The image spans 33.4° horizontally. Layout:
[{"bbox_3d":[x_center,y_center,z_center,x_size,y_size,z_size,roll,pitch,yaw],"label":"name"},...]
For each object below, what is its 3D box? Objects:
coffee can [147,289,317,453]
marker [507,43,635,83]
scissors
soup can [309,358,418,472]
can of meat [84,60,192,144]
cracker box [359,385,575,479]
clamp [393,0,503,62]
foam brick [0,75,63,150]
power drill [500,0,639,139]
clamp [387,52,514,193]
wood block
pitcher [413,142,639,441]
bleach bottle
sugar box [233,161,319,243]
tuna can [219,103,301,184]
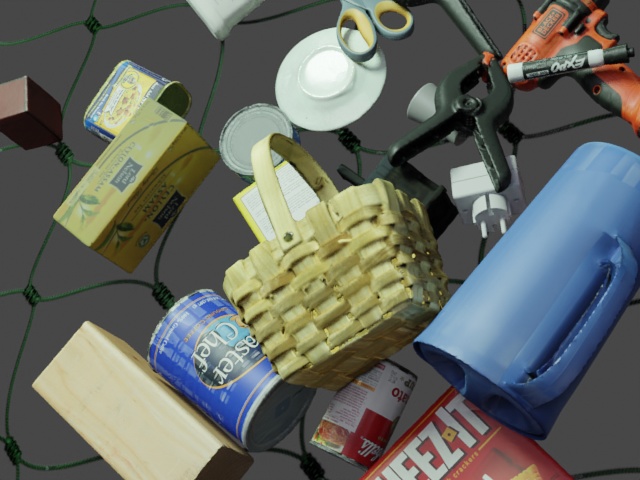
[{"bbox_3d":[-0.086,0.127,1.053,0.140,0.102,0.103,34,84,27],"label":"coffee can"},{"bbox_3d":[0.243,-0.172,1.037,0.121,0.020,0.020,-7,68,23],"label":"marker"},{"bbox_3d":[0.048,-0.283,1.209,0.096,0.016,0.202,-11,57,2],"label":"scissors"},{"bbox_3d":[0.042,0.162,1.014,0.069,0.068,0.102,22,78,25],"label":"soup can"},{"bbox_3d":[-0.212,-0.149,1.231,0.084,0.057,0.102,29,81,29],"label":"can of meat"},{"bbox_3d":[0.150,0.250,0.939,0.164,0.072,0.214,-45,61,-1],"label":"cracker box"},{"bbox_3d":[0.136,-0.300,1.143,0.210,0.036,0.165,29,101,29],"label":"clamp"},{"bbox_3d":[-0.349,-0.150,1.269,0.051,0.078,0.053,-15,64,14],"label":"foam brick"},{"bbox_3d":[0.301,-0.194,1.064,0.188,0.057,0.184,40,91,30],"label":"power drill"},{"bbox_3d":[0.154,-0.117,1.055,0.120,0.039,0.171,26,60,13],"label":"clamp"},{"bbox_3d":[-0.177,0.184,1.072,0.206,0.090,0.090,37,85,28],"label":"wood block"},{"bbox_3d":[0.203,0.038,0.895,0.149,0.145,0.242,31,77,33],"label":"pitcher"},{"bbox_3d":[-0.048,-0.346,1.229,0.251,0.068,0.102,-38,98,0],"label":"bleach bottle"},{"bbox_3d":[-0.007,0.002,1.106,0.093,0.048,0.176,-35,66,5],"label":"sugar box"},{"bbox_3d":[-0.065,-0.104,1.173,0.086,0.033,0.086,-7,68,17],"label":"tuna can"}]
